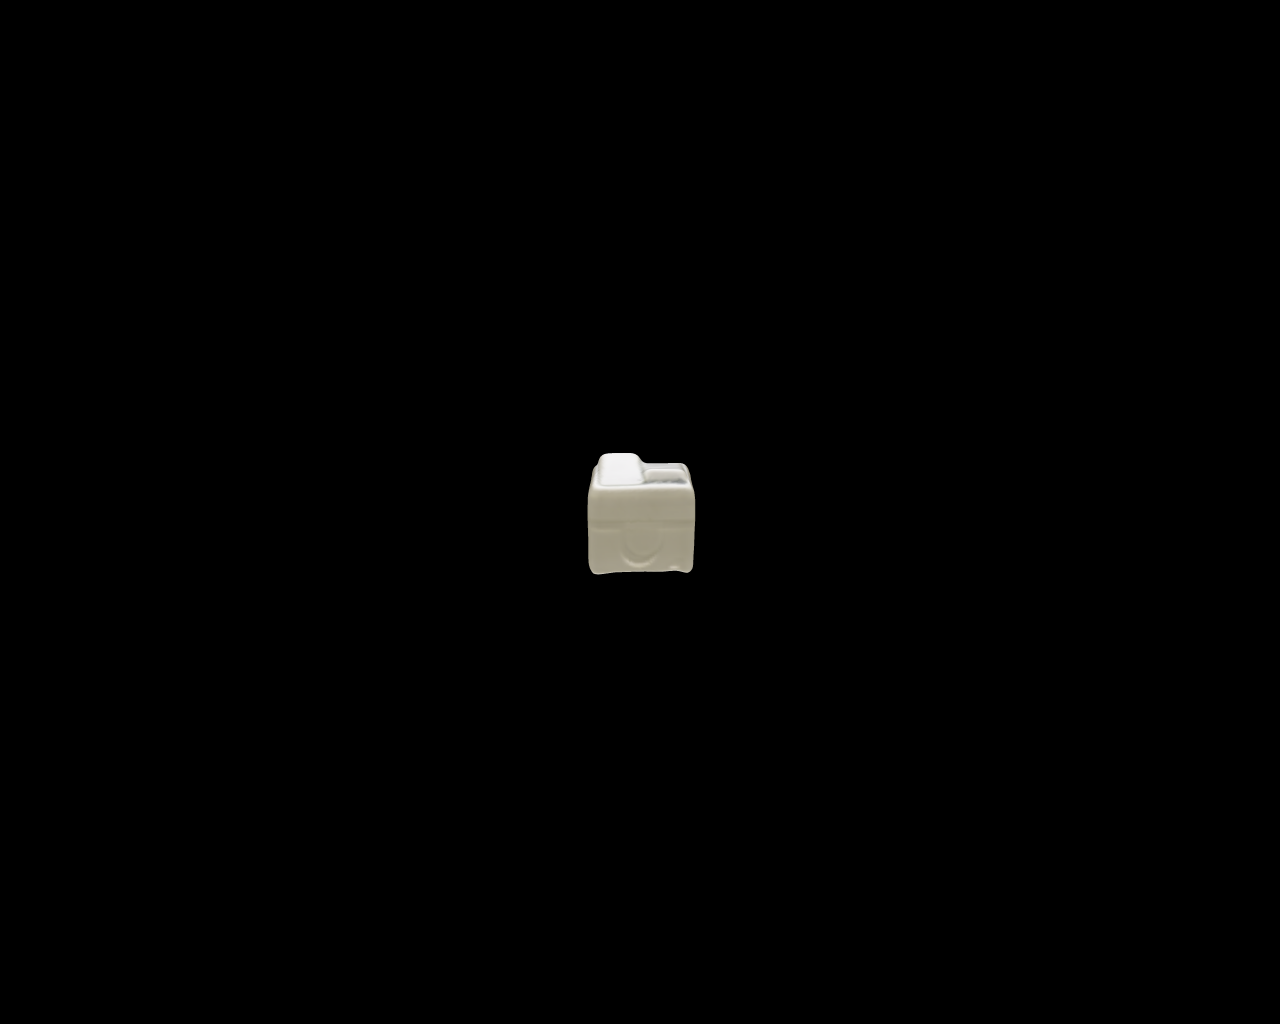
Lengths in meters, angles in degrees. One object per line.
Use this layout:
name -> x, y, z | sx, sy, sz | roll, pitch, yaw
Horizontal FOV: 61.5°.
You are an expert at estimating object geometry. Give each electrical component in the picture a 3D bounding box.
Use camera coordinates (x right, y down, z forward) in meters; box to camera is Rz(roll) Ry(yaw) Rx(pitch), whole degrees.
electrical component -> 0.001, -0.003, 0.650 | 0.062, 0.061, 0.096 | 0, 13, 0
